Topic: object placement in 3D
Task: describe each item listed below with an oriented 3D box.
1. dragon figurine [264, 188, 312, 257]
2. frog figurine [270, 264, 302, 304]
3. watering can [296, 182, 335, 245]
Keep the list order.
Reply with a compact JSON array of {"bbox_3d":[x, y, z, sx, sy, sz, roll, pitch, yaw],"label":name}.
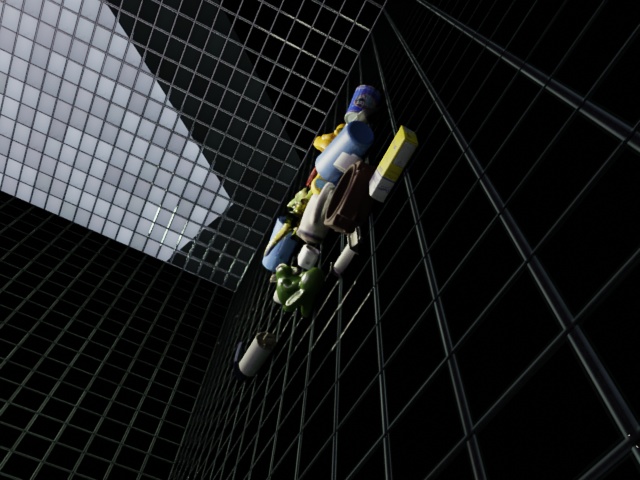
[{"bbox_3d":[-0.101,-0.116,2.205,0.406,0.121,0.248,-40,21,19],"label":"dragon figurine"},{"bbox_3d":[-0.107,0.176,1.803,0.140,0.123,0.156,-102,1,-61],"label":"frog figurine"},{"bbox_3d":[0.006,-0.092,1.819,0.347,0.104,0.224,5,-73,-85],"label":"watering can"}]
